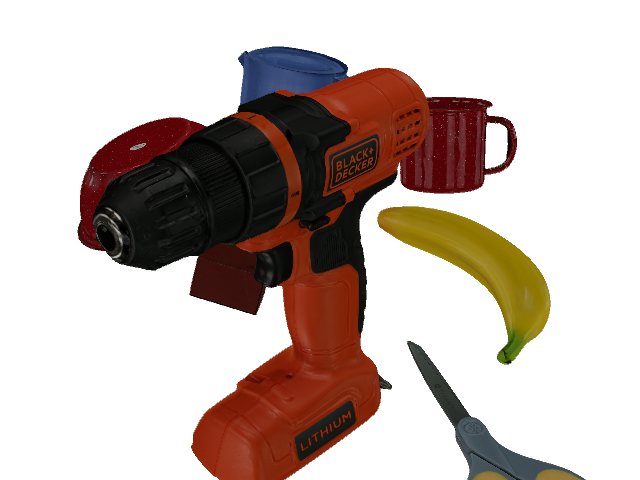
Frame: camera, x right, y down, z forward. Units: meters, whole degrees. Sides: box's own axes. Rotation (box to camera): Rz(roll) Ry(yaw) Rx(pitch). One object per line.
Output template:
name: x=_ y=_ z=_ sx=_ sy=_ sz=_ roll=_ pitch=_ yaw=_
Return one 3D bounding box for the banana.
banana: x=0.114 y=0.017 z=0.793 sx=0.069 sy=0.037 sz=0.198 roll=-11 pitch=33 yaw=-21

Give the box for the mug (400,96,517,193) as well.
mug: x=0.129 y=-0.092 z=1.023 sx=0.117 sy=0.081 sz=0.093 roll=2 pitch=15 yaw=11

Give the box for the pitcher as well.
pitcher: x=-0.040 y=-0.119 z=1.374 sx=0.144 sy=0.243 sz=0.149 roll=2 pitch=22 yaw=-18

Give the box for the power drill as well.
power drill: x=-0.022 y=0.024 z=0.496 sx=0.057 sy=0.188 sz=0.184 roll=29 pitch=40 yaw=34

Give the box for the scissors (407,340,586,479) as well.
scissors: x=0.113 y=0.124 z=0.650 sx=0.096 sy=0.016 sz=0.202 roll=1 pitch=32 yaw=-5

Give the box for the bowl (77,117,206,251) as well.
bowl: x=-0.142 y=-0.058 z=0.902 sx=0.162 sy=0.055 sz=0.162 roll=-18 pitch=28 yaw=10

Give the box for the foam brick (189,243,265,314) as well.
foam brick: x=-0.097 y=0.038 z=1.160 sx=0.078 sy=0.051 sz=0.053 roll=17 pitch=30 yaw=1
